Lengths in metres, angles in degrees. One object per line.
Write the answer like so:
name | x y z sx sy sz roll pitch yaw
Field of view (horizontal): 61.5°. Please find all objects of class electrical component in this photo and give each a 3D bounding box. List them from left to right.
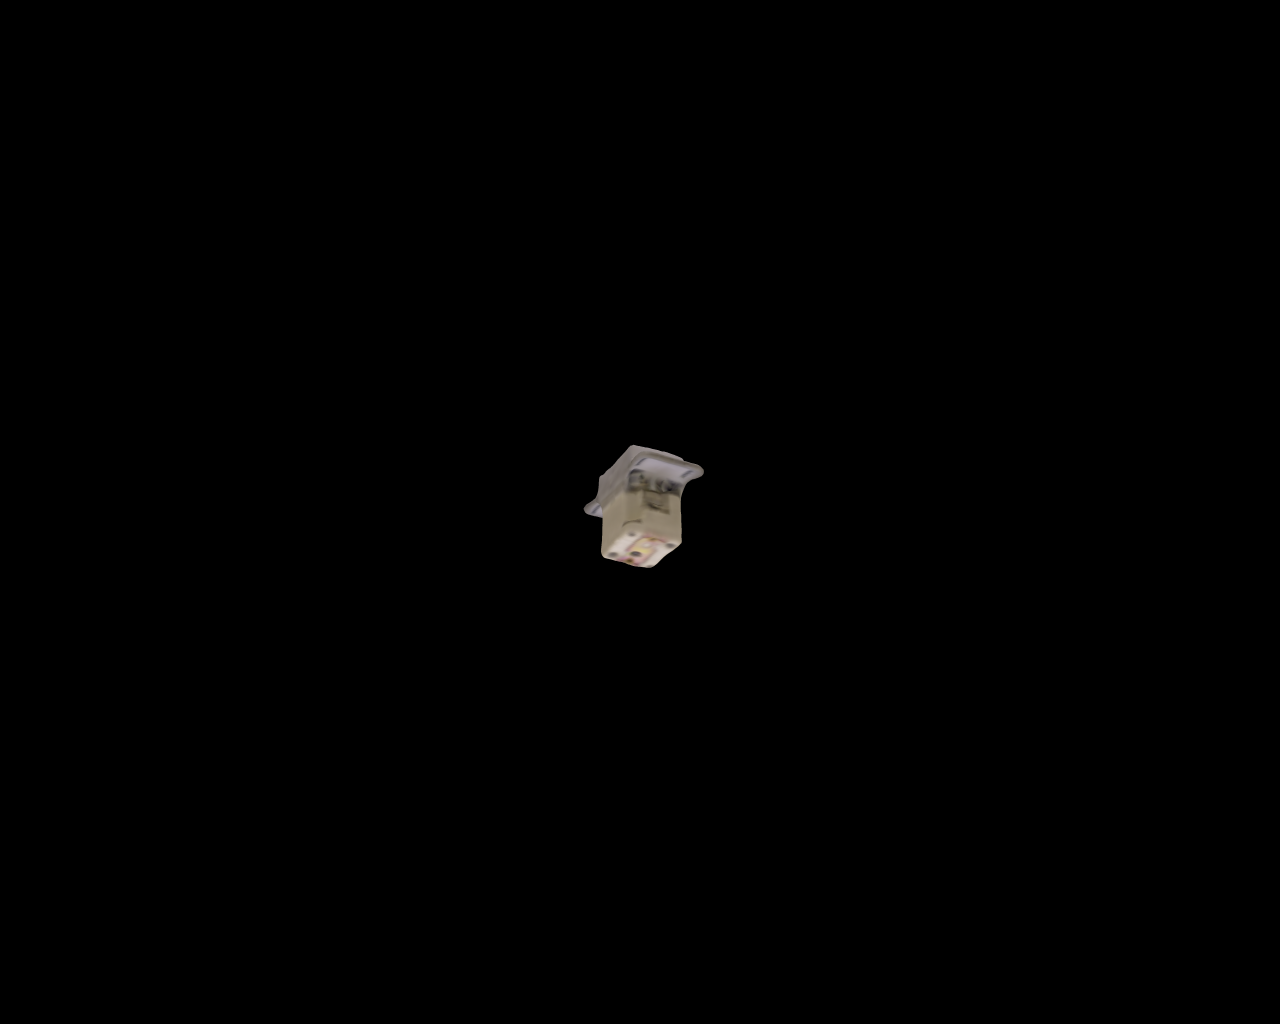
electrical component | 0.001 -0.003 0.650 0.042 0.064 0.081 14 -32 -24
